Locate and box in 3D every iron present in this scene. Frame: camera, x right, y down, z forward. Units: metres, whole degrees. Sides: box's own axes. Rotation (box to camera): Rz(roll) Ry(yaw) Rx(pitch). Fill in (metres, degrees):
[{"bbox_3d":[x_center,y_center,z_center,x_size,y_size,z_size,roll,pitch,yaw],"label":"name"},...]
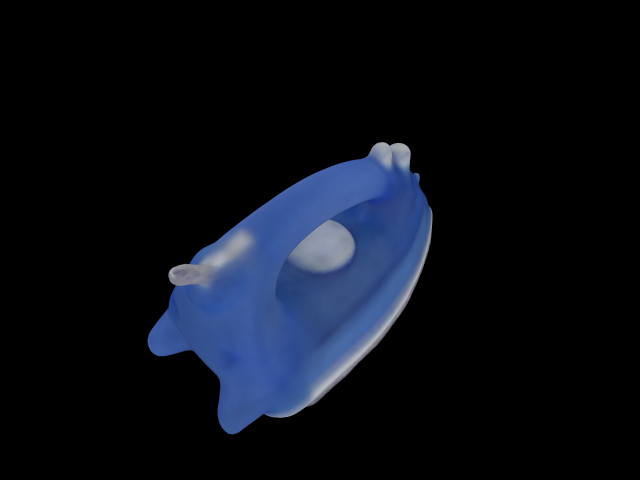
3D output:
[{"bbox_3d":[0.004,0.001,0.400,0.118,0.141,0.259,36,58,27],"label":"iron"}]
